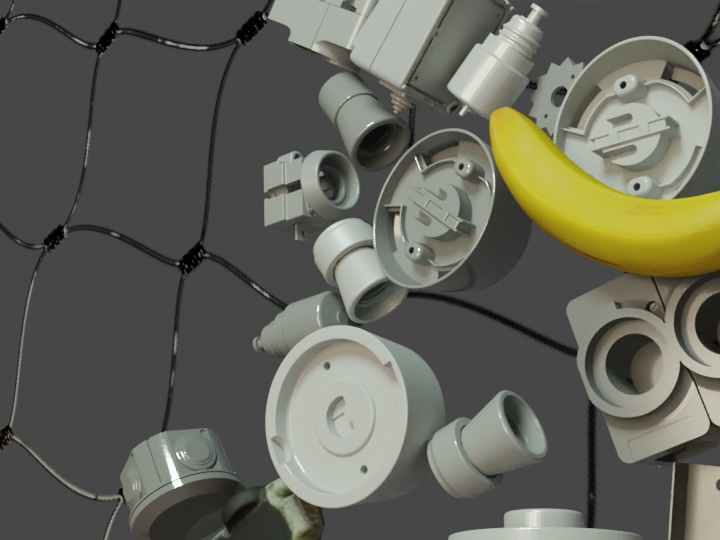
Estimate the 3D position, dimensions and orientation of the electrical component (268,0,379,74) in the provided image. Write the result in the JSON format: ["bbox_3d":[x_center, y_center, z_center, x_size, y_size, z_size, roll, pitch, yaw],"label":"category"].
[{"bbox_3d":[-0.014,-0.172,0.739,0.089,0.050,0.055,29,98,38],"label":"electrical component"}]

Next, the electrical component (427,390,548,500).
[{"bbox_3d":[0.072,0.101,0.614,0.055,0.045,0.045,-37,60,26],"label":"electrical component"}]

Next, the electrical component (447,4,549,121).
[{"bbox_3d":[0.087,-0.126,0.656,0.040,0.040,0.078,46,108,35],"label":"electrical component"}]

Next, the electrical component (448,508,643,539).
[{"bbox_3d":[0.094,0.154,0.548,0.108,0.108,0.060,-13,66,35],"label":"electrical component"}]

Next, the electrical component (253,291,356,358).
[{"bbox_3d":[-0.039,0.041,0.717,0.078,0.040,0.040,-19,69,33],"label":"electrical component"}]

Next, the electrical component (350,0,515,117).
[{"bbox_3d":[0.040,-0.146,0.684,0.061,0.062,0.096,37,103,37],"label":"electrical component"}]

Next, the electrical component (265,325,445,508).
[{"bbox_3d":[0.002,0.091,0.661,0.108,0.060,0.108,-10,74,36],"label":"electrical component"}]

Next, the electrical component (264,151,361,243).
[{"bbox_3d":[-0.033,-0.053,0.732,0.055,0.048,0.066,-16,70,43],"label":"electrical component"}]

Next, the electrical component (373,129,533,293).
[{"bbox_3d":[0.053,-0.033,0.646,0.099,0.064,0.099,-9,74,36],"label":"electrical component"}]

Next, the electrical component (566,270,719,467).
[{"bbox_3d":[0.188,0.029,0.529,0.150,0.062,0.089,-30,63,29],"label":"electrical component"}]

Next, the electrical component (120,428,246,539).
[{"bbox_3d":[-0.122,0.149,0.733,0.080,0.080,0.051,-45,51,21],"label":"electrical component"}]

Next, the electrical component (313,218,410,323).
[{"bbox_3d":[0.000,0.000,0.693,0.045,0.045,0.055,-47,55,20],"label":"electrical component"}]

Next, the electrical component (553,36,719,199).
[{"bbox_3d":[0.152,-0.070,0.578,0.099,0.064,0.099,-9,74,36],"label":"electrical component"}]

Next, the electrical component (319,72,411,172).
[{"bbox_3d":[0.000,-0.102,0.720,0.044,0.044,0.065,-49,51,19],"label":"electrical component"}]
